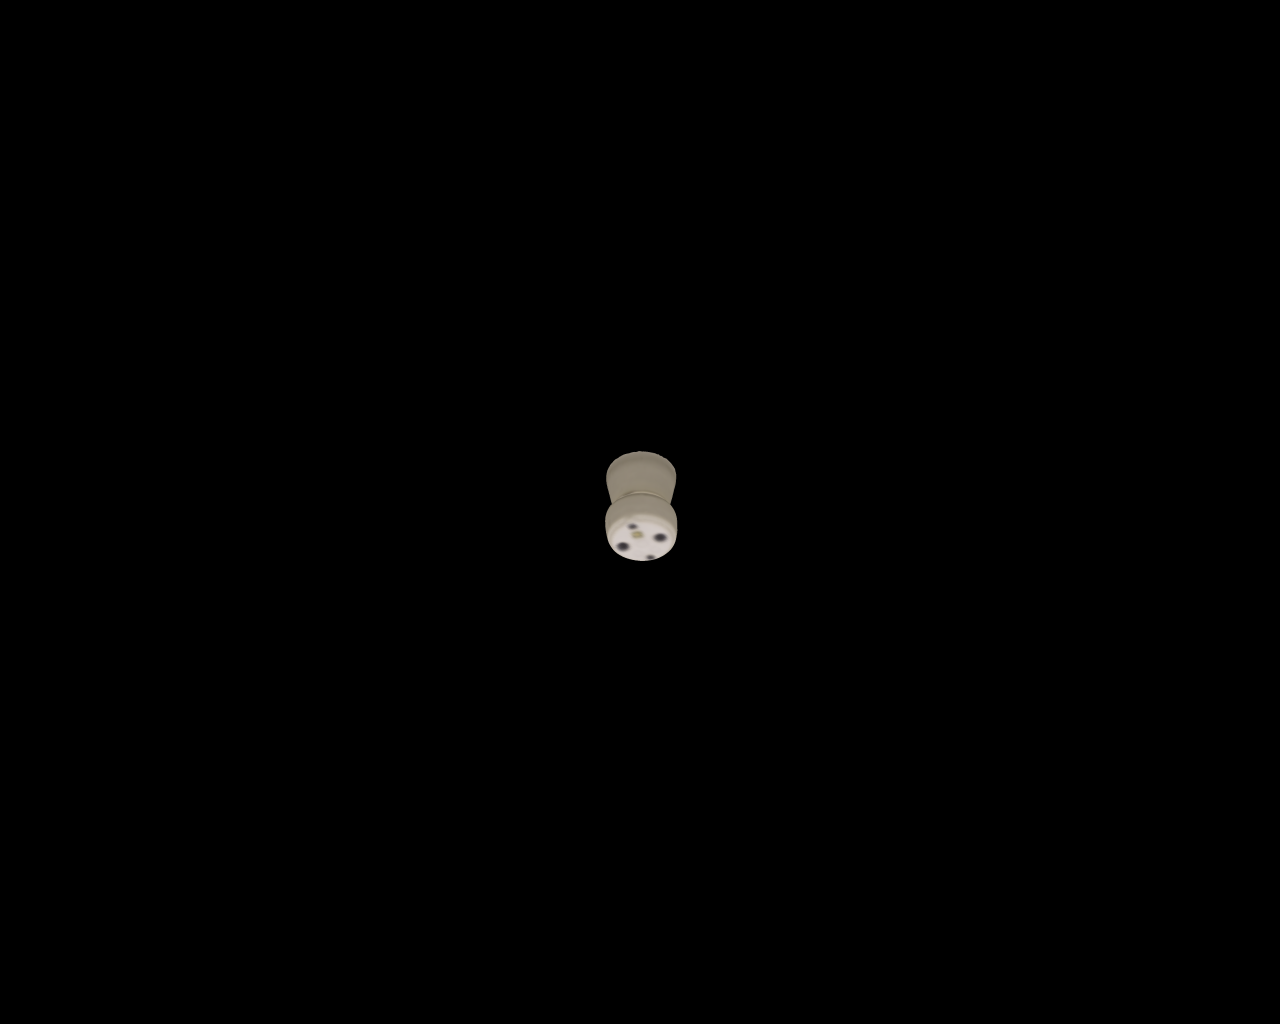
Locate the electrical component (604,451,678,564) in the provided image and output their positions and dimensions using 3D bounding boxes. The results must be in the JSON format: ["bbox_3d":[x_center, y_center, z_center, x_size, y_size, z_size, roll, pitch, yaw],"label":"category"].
[{"bbox_3d":[0.001,-0.003,0.650,0.045,0.055,0.044,0,-42,0],"label":"electrical component"}]
